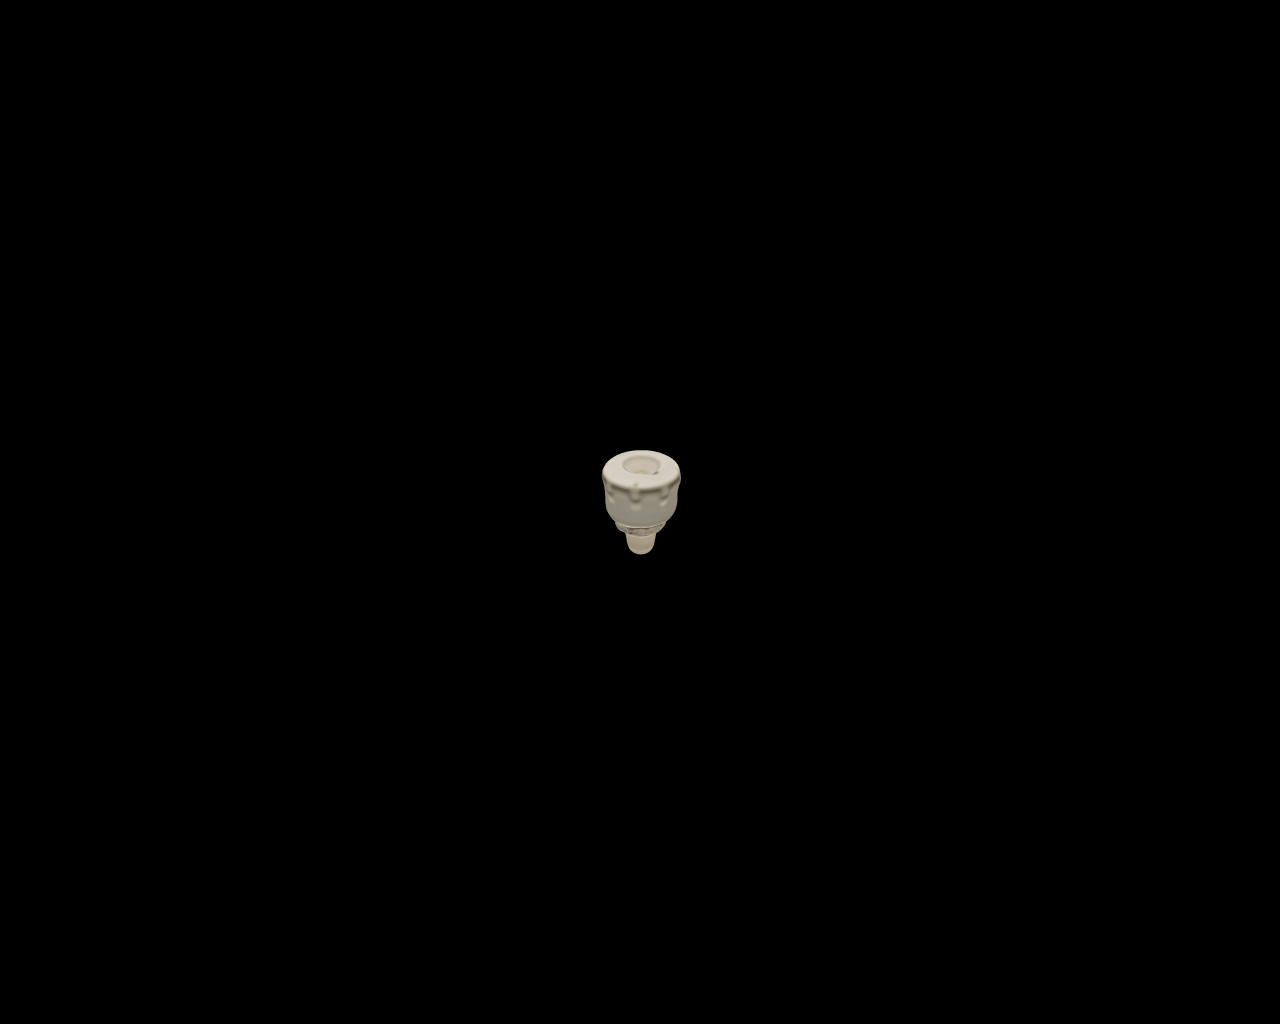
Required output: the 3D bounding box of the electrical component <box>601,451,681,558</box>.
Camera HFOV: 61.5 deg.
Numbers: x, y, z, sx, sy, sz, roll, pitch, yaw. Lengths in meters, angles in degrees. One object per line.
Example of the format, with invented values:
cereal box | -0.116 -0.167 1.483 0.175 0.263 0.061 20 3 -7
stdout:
electrical component | 0.001 -0.003 0.650 0.048 0.062 0.048 0 30 0
